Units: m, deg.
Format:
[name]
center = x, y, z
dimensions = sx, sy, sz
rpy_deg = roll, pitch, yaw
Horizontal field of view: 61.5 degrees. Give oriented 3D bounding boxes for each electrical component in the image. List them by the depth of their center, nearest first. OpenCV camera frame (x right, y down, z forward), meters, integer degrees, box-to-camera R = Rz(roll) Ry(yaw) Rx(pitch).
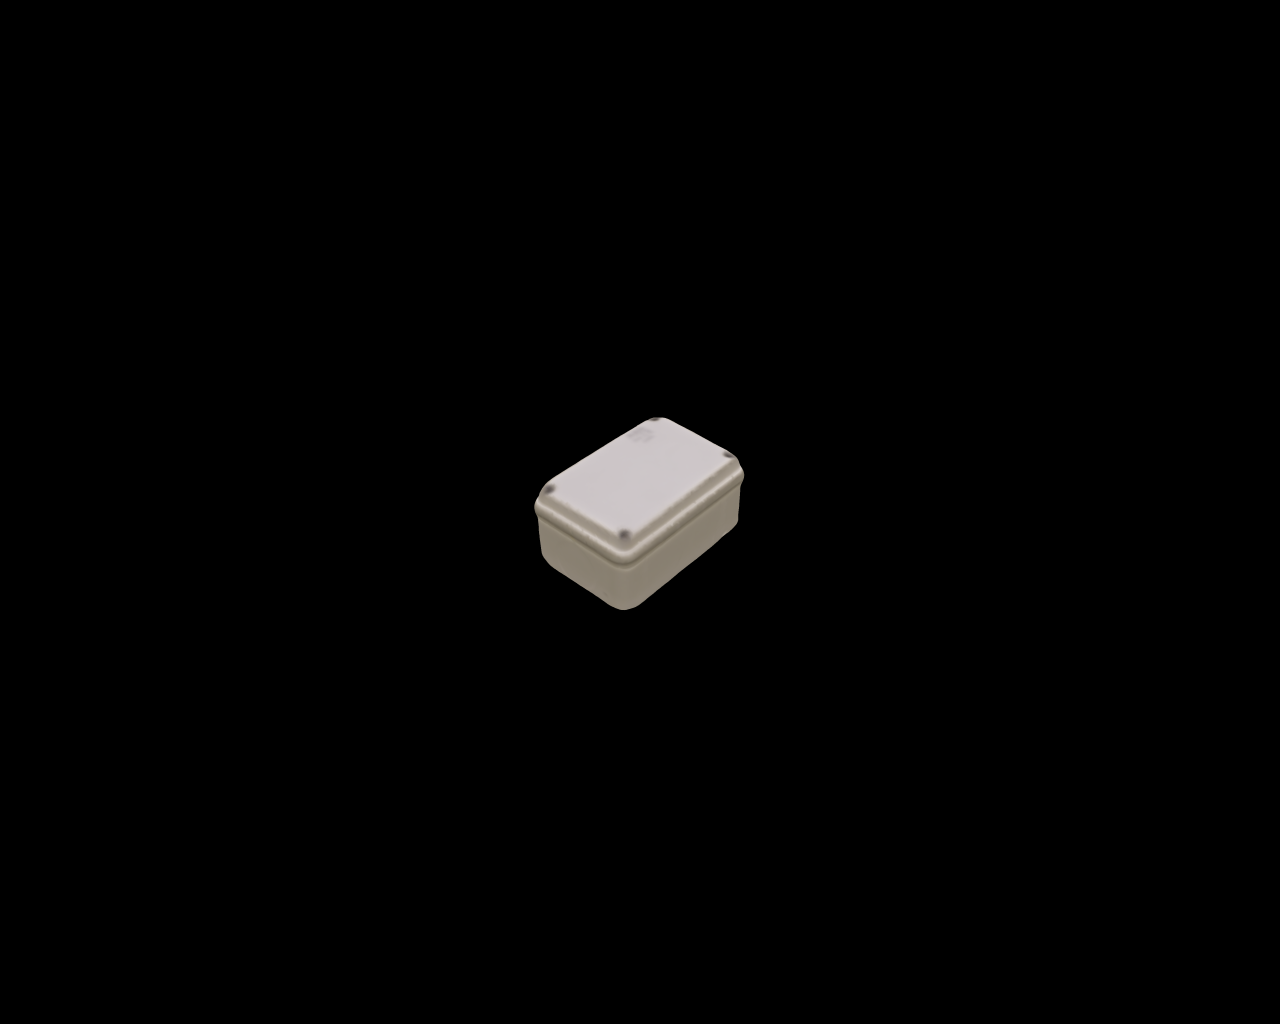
[electrical component]
center = 0.001, -0.003, 0.650
dimensions = 0.078, 0.057, 0.113
rpy_deg = 31, 49, 31
